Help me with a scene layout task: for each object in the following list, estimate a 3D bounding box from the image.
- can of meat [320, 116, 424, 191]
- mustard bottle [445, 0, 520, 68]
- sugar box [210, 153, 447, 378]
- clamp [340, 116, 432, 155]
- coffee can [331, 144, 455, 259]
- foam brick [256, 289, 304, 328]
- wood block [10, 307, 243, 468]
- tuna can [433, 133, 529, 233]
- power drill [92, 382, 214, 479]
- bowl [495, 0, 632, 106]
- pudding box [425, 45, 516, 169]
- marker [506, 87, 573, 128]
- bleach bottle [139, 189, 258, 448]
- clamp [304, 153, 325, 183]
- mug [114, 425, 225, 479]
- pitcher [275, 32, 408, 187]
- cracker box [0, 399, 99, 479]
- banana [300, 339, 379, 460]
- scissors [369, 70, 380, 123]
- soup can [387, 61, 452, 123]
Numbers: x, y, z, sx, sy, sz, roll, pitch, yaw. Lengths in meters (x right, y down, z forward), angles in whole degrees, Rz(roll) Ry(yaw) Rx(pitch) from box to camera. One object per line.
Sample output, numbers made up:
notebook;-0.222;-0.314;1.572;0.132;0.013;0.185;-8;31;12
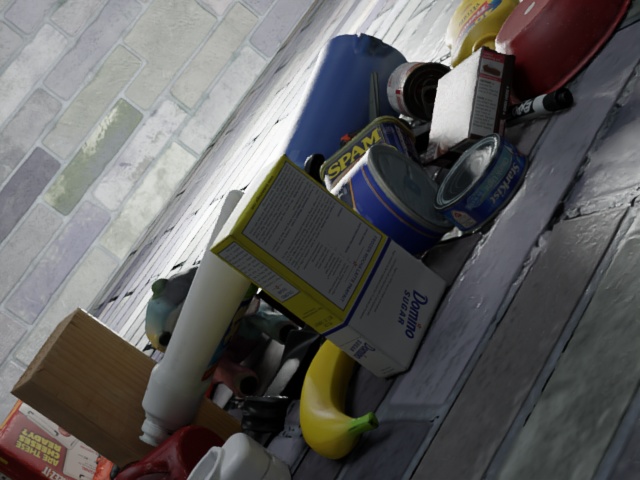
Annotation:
can of meat;0.054;-0.059;1.051;0.102;0.057;0.084;-39;36;20
mustard bottle;0.183;-0.223;1.167;0.096;0.058;0.191;-46;15;21
sugar box;0.010;0.022;0.841;0.048;0.176;0.093;-30;25;54
clamp;0.083;-0.094;1.143;0.164;0.036;0.210;-49;27;3
coffee can;0.039;-0.003;0.970;0.140;0.102;0.102;-46;14;25
foam brick;-0.015;0.049;1.076;0.053;0.078;0.051;-47;15;28
wood block;-0.193;0.170;1.071;0.090;0.206;0.090;-59;15;-28
tuna can;0.137;-0.049;0.914;0.086;0.033;0.086;-48;14;16
power drill;-0.203;0.222;1.305;0.188;0.057;0.184;-47;17;31
bowl;0.216;-0.200;1.000;0.162;0.055;0.162;-48;13;15
pudding box;0.139;-0.121;1.000;0.114;0.039;0.090;155;125;-71
marker;0.188;-0.116;0.951;0.020;0.020;0.121;-55;14;-14
bleach bottle;-0.107;0.078;1.023;0.102;0.068;0.251;63;-129;-85
clamp;-0.008;0.001;1.210;0.120;0.039;0.172;48;121;40
mug;-0.132;0.218;0.957;0.082;0.117;0.093;-40;50;25
pitcher;0.023;-0.129;1.346;0.145;0.149;0.242;-15;39;42
cracker box;-0.325;0.260;1.377;0.072;0.164;0.213;-48;13;27
banana;0.014;0.127;0.869;0.070;0.037;0.198;-32;17;7
scissors;0.075;-0.124;1.234;0.096;0.016;0.201;-17;55;51
soup can;0.118;-0.171;1.228;0.068;0.068;0.102;-51;12;3
